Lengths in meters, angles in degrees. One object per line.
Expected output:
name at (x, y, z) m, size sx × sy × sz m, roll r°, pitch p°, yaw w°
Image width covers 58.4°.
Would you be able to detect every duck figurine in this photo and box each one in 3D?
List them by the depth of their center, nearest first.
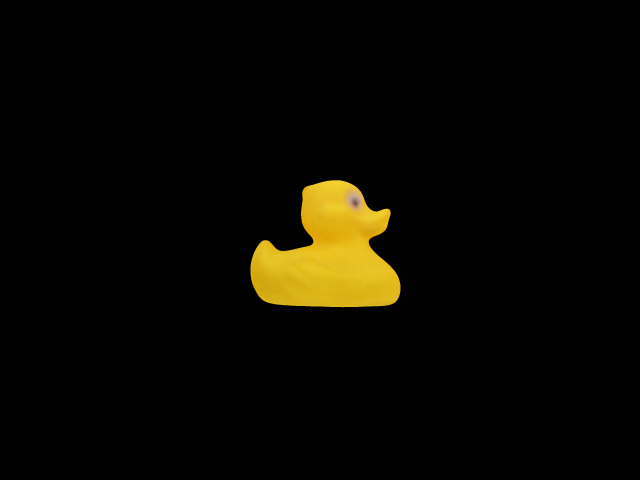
duck figurine at (0.004, 0.001, 0.400) m, size 0.104 × 0.086 × 0.077 m, roll 0°, pitch 0°, yaw 5°
